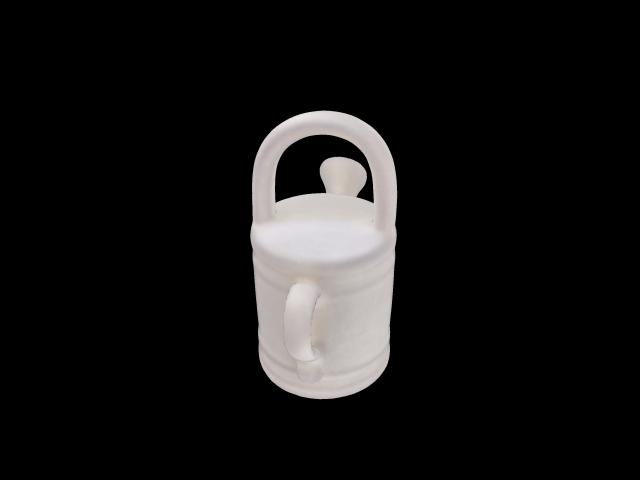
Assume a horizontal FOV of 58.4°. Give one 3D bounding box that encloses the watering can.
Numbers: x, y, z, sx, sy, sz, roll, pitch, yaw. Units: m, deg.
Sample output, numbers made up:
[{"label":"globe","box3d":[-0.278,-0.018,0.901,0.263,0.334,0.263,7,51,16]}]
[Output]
[{"label":"watering can","box3d":[0.001,0.001,0.400,0.101,0.194,0.172,-6,32,-9]}]
